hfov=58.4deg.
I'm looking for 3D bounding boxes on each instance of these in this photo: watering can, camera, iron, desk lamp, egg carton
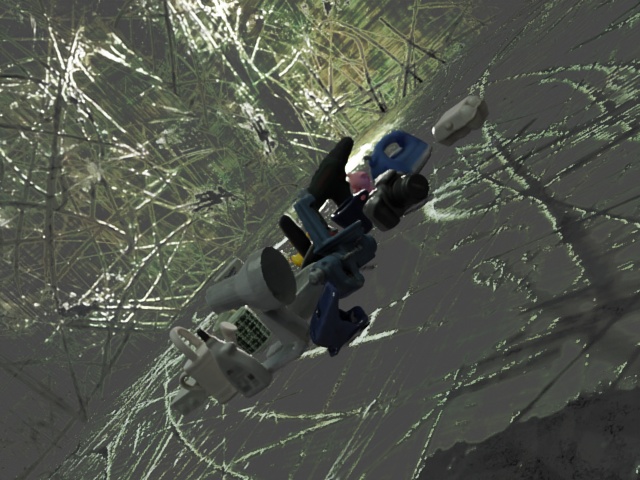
[{"bbox_3d":[-0.249,0.256,1.269,0.173,0.194,0.100,-47,11,-16],"label":"watering can"},{"bbox_3d":[0.177,-0.107,1.317,0.143,0.101,0.136,-48,11,-18],"label":"camera"},{"bbox_3d":[0.214,-0.239,1.588,0.118,0.141,0.259,-33,16,49],"label":"iron"},{"bbox_3d":[-0.110,0.140,1.134,0.203,0.213,0.118,-39,12,27],"label":"desk lamp"},{"bbox_3d":[0.362,-0.308,1.484,0.150,0.069,0.107,-31,17,52],"label":"egg carton"}]

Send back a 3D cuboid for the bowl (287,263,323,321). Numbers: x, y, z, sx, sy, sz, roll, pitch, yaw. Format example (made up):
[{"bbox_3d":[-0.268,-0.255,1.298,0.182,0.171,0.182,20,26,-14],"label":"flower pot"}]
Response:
[{"bbox_3d":[-0.041,0.134,1.284,0.167,0.075,0.167,-43,10,10],"label":"bowl"}]

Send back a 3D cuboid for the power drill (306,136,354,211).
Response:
[{"bbox_3d":[0.071,-0.137,1.552,0.230,0.208,0.075,-48,11,-17],"label":"power drill"}]

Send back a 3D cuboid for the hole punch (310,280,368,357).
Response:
[{"bbox_3d":[0.018,0.135,0.999,0.101,0.091,0.108,-44,10,0],"label":"hole punch"}]

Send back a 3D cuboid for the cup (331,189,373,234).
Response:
[{"bbox_3d":[0.099,-0.064,1.468,0.117,0.095,0.091,-42,10,12],"label":"cup"}]

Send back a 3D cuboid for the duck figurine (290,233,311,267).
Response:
[{"bbox_3d":[-0.056,0.024,1.757,0.104,0.086,0.077,-42,11,14],"label":"duck figurine"}]

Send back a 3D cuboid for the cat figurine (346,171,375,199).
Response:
[{"bbox_3d":[0.122,-0.164,1.716,0.067,0.118,0.127,-46,10,-6],"label":"cat figurine"}]

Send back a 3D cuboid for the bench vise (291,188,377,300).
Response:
[{"bbox_3d":[0.019,-0.003,1.179,0.121,0.220,0.207,-40,11,23],"label":"bench vise"}]

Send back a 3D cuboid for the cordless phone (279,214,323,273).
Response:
[{"bbox_3d":[-0.050,0.030,1.423,0.094,0.185,0.148,-39,12,27],"label":"cordless phone"}]

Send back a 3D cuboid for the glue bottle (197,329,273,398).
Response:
[{"bbox_3d":[-0.177,0.235,1.130,0.078,0.173,0.037,-38,12,31],"label":"glue bottle"}]

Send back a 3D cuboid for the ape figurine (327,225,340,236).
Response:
[{"bbox_3d":[0.010,-0.018,1.648,0.076,0.092,0.078,-32,16,50],"label":"ape figurine"}]
